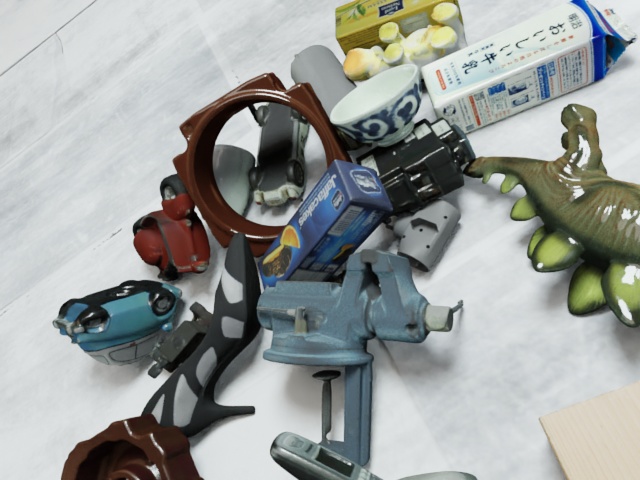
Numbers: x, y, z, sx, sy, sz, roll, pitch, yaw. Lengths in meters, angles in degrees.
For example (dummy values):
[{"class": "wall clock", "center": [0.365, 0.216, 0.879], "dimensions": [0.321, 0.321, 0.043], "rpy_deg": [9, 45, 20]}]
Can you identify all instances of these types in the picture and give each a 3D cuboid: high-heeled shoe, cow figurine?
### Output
[{"class": "high-heeled shoe", "center": [-0.148, 0.116, 0.653], "dimensions": [0.145, 0.086, 0.248], "rpy_deg": [-1, 89, 6]}, {"class": "cow figurine", "center": [0.121, -0.249, 0.743], "dimensions": [0.167, 0.098, 0.068], "rpy_deg": [-10, 65, 29]}]

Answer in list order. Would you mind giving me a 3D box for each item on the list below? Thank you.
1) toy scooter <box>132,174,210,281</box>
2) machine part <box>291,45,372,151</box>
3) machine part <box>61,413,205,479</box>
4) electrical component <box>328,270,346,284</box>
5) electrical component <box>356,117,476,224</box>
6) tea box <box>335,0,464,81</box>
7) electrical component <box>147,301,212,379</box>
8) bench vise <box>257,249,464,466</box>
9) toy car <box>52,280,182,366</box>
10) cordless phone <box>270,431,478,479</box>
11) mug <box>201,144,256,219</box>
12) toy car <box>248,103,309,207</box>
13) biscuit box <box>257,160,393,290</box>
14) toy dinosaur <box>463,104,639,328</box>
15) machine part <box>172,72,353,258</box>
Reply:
[{"class": "toy scooter", "center": [-0.206, 0.005, 0.764], "dimensions": [0.184, 0.075, 0.135], "rpy_deg": [-43, 69, 47]}, {"class": "machine part", "center": [0.018, -0.210, 0.788], "dimensions": [0.079, 0.079, 0.243], "rpy_deg": [-32, 52, 9]}, {"class": "machine part", "center": [-0.209, 0.287, 0.605], "dimensions": [0.180, 0.056, 0.179], "rpy_deg": [-3, 84, 24]}, {"class": "electrical component", "center": [0.050, 0.059, 0.650], "dimensions": [0.094, 0.021, 0.063], "rpy_deg": [-16, 56, 21]}, {"class": "electrical component", "center": [0.116, -0.091, 0.651], "dimensions": [0.134, 0.058, 0.115], "rpy_deg": [-27, 28, 15]}, {"class": "tea box", "center": [0.116, -0.307, 0.778], "dimensions": [0.170, 0.098, 0.068], "rpy_deg": [-10, 59, 21]}, {"class": "electrical component", "center": [-0.183, 0.131, 0.709], "dimensions": [0.045, 0.078, 0.102], "rpy_deg": [39, 90, 14]}, {"class": "bench vise", "center": [0.032, 0.132, 0.565], "dimensions": [0.224, 0.128, 0.240], "rpy_deg": [0, 84, 18]}, {"class": "toy car", "center": [-0.266, 0.117, 0.730], "dimensions": [0.109, 0.161, 0.102], "rpy_deg": [4, 107, 41]}, {"class": "cordless phone", "center": [0.046, 0.214, 0.461], "dimensions": [0.184, 0.146, 0.088], "rpy_deg": [28, 91, 11]}, {"class": "mug", "center": [-0.151, -0.075, 0.803], "dimensions": [0.110, 0.080, 0.107], "rpy_deg": [-15, 63, 43]}, {"class": "toy car", "center": [-0.058, -0.137, 0.801], "dimensions": [0.074, 0.056, 0.202], "rpy_deg": [-7, 61, 18]}, {"class": "biscuit box", "center": [-0.001, -0.002, 0.625], "dimensions": [0.202, 0.059, 0.063], "rpy_deg": [-50, 46, 39]}, {"class": "toy dinosaur", "center": [0.328, -0.002, 0.490], "dimensions": [0.472, 0.105, 0.198], "rpy_deg": [23, 85, 41]}, {"class": "machine part", "center": [-0.070, -0.094, 0.693], "dimensions": [0.201, 0.087, 0.201], "rpy_deg": [-28, 97, 10]}]
